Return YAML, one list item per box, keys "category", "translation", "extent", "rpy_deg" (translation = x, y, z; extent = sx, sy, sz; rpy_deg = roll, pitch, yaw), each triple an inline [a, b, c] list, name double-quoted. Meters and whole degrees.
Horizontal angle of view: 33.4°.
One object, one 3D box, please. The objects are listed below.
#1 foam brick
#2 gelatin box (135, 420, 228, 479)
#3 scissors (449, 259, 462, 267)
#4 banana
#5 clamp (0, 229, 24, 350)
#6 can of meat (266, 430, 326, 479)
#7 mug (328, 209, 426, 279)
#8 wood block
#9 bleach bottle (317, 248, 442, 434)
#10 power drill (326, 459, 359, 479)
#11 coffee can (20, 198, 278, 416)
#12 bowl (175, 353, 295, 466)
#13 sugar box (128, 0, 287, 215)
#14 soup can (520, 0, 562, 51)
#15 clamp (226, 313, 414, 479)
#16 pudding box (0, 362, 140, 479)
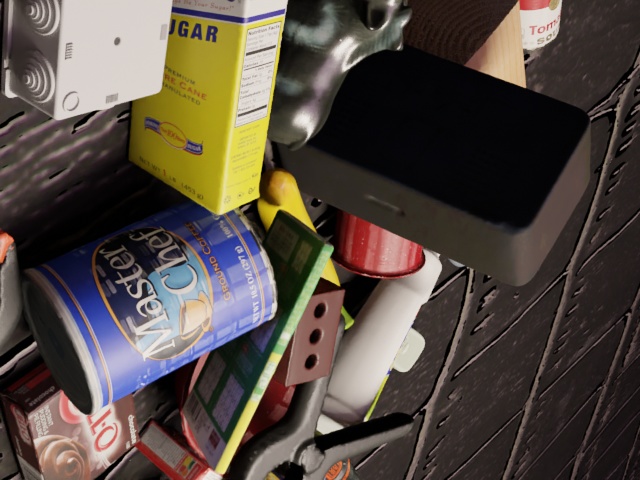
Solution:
- category: "foam brick"
  translation: [-0.020, 0.068, 0.853]
  extent: [0.052, 0.051, 0.078]
  rpy_deg: [-8, 114, -44]
- category: "gelatin box"
  translation: [-0.110, 0.195, 0.921]
  extent: [0.030, 0.073, 0.089]
  rpy_deg: [-52, 150, -8]
- category: "scissors"
  translation: [0.113, -0.021, 1.087]
  extent: [0.201, 0.016, 0.096]
  rpy_deg: [3, 72, -60]
- category: "banana"
  translation: [-0.017, -0.004, 0.890]
  extent: [0.037, 0.070, 0.197]
  rpy_deg: [-45, 139, -16]
- category: "clamp"
  translation: [-0.225, 0.073, 0.661]
  extent: [0.171, 0.039, 0.120]
  rpy_deg: [-59, 152, -1]
- category: "can of meat"
  translation: [-0.040, 0.206, 1.014]
  extent: [0.057, 0.102, 0.084]
  rpy_deg: [-40, 148, -30]
- category: "mug"
  translation: [0.062, -0.027, 0.977]
  extent: [0.117, 0.093, 0.081]
  rpy_deg: [-38, 141, -53]
- category: "wood block"
  translation: [0.128, -0.134, 0.975]
  extent: [0.090, 0.091, 0.206]
  rpy_deg: [-50, 150, -18]
- category: "bleach bottle"
  translation: [0.062, 0.088, 1.075]
  extent: [0.250, 0.068, 0.103]
  rpy_deg: [-58, 172, -26]
- category: "power drill"
  translation: [-0.036, 0.297, 1.153]
  extent: [0.187, 0.057, 0.184]
  rpy_deg: [-56, 148, -13]
- category: "coffee can"
  translation: [-0.114, 0.039, 0.711]
  extent: [0.140, 0.103, 0.103]
  rpy_deg: [-26, 139, -27]
- category: "bowl"
  translation: [-0.068, 0.106, 0.905]
  extent: [0.161, 0.055, 0.162]
  rpy_deg: [-22, 123, -38]
- category: "sugar box"
  translation: [-0.073, -0.114, 0.674]
  extent: [0.048, 0.093, 0.176]
  rpy_deg: [-29, 138, -43]
- category: "soup can"
  translation: [0.196, -0.239, 1.009]
  extent: [0.068, 0.069, 0.102]
  rpy_deg: [-44, 149, -26]
- category: "clamp"
  translation: [-0.018, 0.171, 0.917]
  extent: [0.209, 0.036, 0.164]
  rpy_deg: [-40, 125, -21]
- category: "pudding box"
  translation: [-0.181, 0.131, 0.785]
  extent: [0.089, 0.039, 0.113]
  rpy_deg: [-37, 145, -36]
